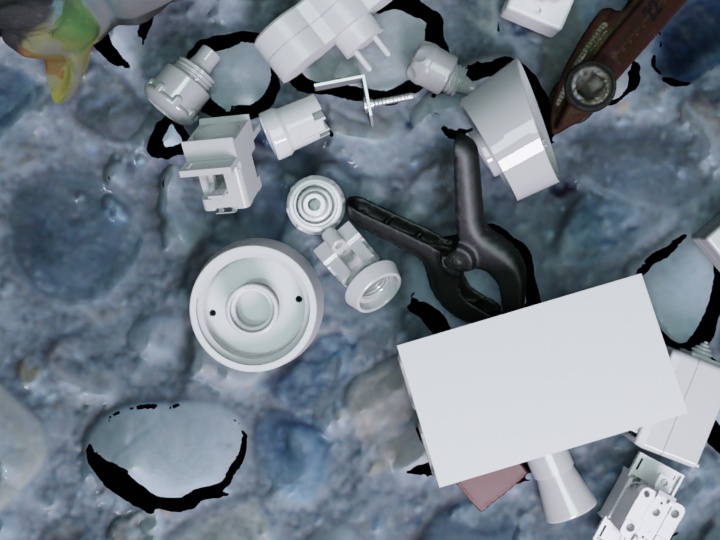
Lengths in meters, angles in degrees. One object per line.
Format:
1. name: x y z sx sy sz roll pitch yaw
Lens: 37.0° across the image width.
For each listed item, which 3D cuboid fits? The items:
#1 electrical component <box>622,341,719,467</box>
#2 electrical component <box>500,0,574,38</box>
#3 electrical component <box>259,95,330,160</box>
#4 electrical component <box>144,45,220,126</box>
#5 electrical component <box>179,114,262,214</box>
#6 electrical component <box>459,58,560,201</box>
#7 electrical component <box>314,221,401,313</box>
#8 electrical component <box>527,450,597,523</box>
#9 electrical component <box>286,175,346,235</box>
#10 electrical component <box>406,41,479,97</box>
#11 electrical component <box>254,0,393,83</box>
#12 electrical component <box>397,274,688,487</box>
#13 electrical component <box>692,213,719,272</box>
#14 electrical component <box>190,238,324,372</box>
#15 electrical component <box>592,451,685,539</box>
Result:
1. electrical component: 0.249 0.098 0.856 0.061 0.061 0.096 21 92 -2
2. electrical component: 0.147 -0.224 0.831 0.047 0.076 0.065 22 92 -2
3. electrical component: -0.052 -0.114 0.853 0.046 0.040 0.040 -24 93 -5
4. electrical component: -0.136 -0.148 0.847 0.048 0.048 0.062 37 84 -3
5. electrical component: -0.105 -0.082 0.837 0.042 0.081 0.063 -2 121 15
6. electrical component: 0.121 -0.106 0.829 0.064 0.099 0.099 -30 93 7
7. electrical component: 0.000 0.000 0.844 0.048 0.066 0.055 -40 59 1
8. electrical component: 0.158 0.166 0.869 0.044 0.044 0.065 -23 88 0
9. electrical component: -0.035 -0.051 0.844 0.048 0.062 0.048 0 93 -1
10. electrical component: 0.069 -0.154 0.855 0.061 0.035 0.035 28 92 -5
11. electrical component: -0.007 -0.191 0.842 0.138 0.052 0.073 -39 93 1
12. electrical component: 0.131 0.083 0.803 0.186 0.060 0.105 -16 82 -2
13. electrical component: 0.316 -0.009 0.845 0.047 0.075 0.083 -41 93 1
14. electrical component: -0.083 0.029 0.848 0.108 0.060 0.108 0 93 -1
15. electrical component: 0.226 0.192 0.860 0.042 0.064 0.081 28 92 -1
